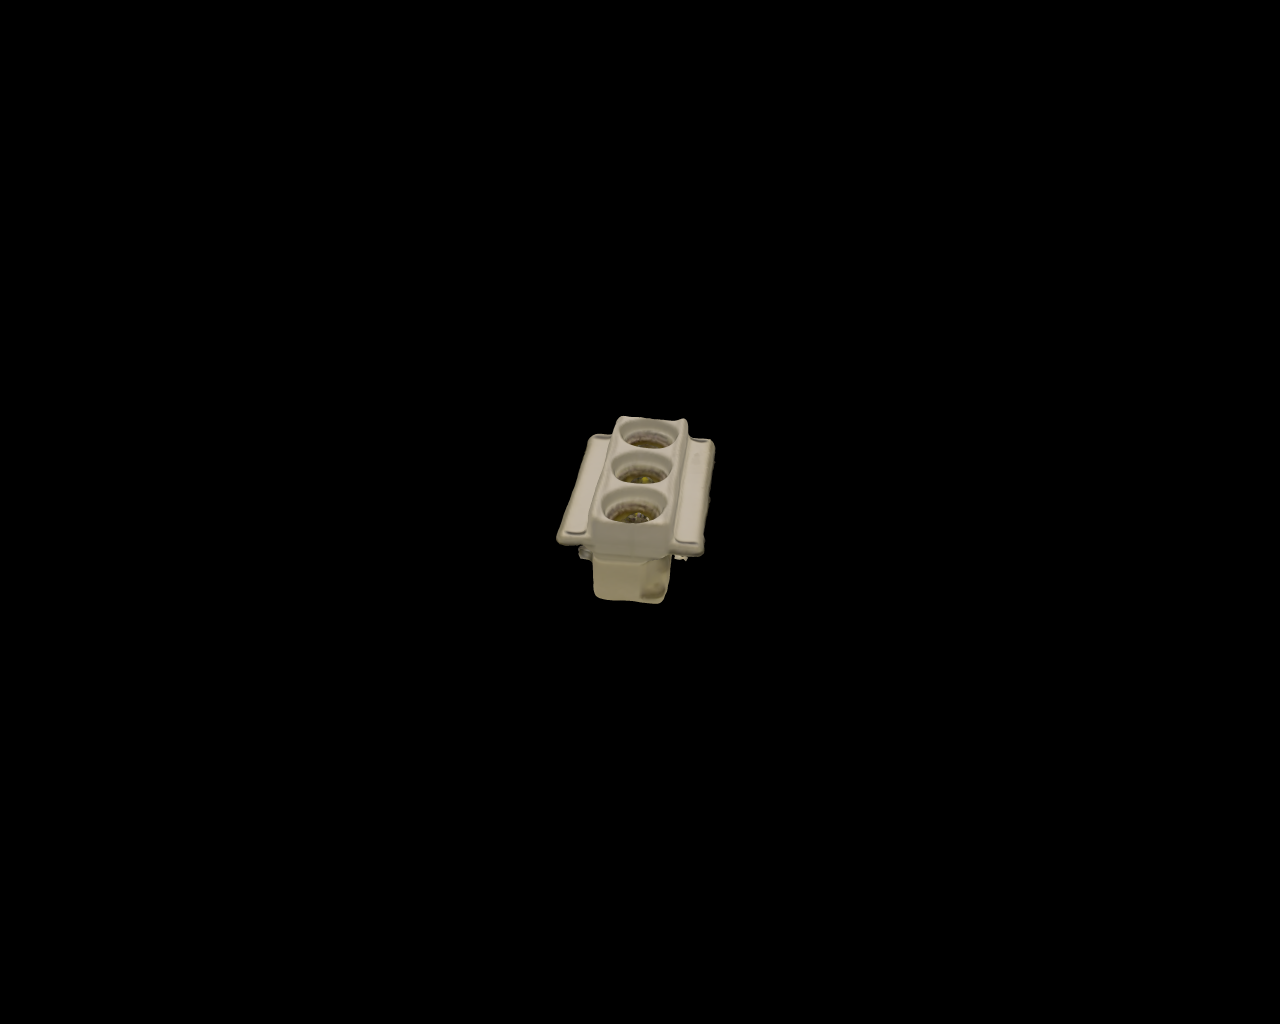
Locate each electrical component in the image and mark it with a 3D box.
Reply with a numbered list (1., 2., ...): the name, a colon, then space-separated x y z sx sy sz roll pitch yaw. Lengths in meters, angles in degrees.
1. electrical component: 0.001 -0.003 0.650 0.079 0.063 0.121 3 34 5
